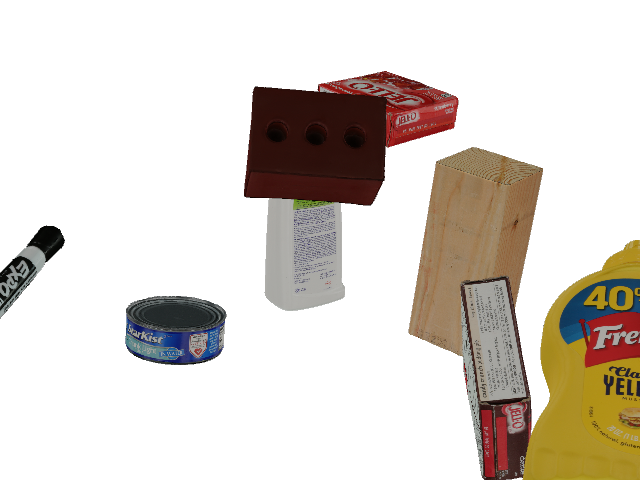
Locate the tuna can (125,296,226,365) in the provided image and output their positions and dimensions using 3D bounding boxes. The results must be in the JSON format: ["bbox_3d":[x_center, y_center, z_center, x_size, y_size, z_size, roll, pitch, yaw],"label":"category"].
[{"bbox_3d":[-0.125,0.077,0.919,0.086,0.034,0.086,5,15,-1],"label":"tuna can"}]

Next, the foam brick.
[{"bbox_3d":[-0.004,-0.054,0.617,0.078,0.053,0.051,3,-14,-3],"label":"foam brick"}]

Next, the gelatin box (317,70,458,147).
[{"bbox_3d":[0.053,-0.107,0.847,0.073,0.030,0.089,-17,31,-35],"label":"gelatin box"}]

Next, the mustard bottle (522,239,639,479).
[{"bbox_3d":[0.160,0.067,0.545,0.096,0.058,0.191,7,41,13],"label":"mustard bottle"}]

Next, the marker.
[{"bbox_3d":[-0.192,0.027,0.659,0.020,0.020,0.121,0,33,19],"label":"marker"}]

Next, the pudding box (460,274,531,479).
[{"bbox_3d":[0.122,0.095,0.742,0.039,0.090,0.113,-7,44,3],"label":"pudding box"}]

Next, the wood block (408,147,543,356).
[{"bbox_3d":[0.170,0.014,1.178,0.090,0.206,0.090,21,26,31],"label":"wood block"}]

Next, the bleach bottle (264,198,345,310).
[{"bbox_3d":[-0.014,-0.044,1.284,0.102,0.251,0.068,-13,28,-33],"label":"bleach bottle"}]
